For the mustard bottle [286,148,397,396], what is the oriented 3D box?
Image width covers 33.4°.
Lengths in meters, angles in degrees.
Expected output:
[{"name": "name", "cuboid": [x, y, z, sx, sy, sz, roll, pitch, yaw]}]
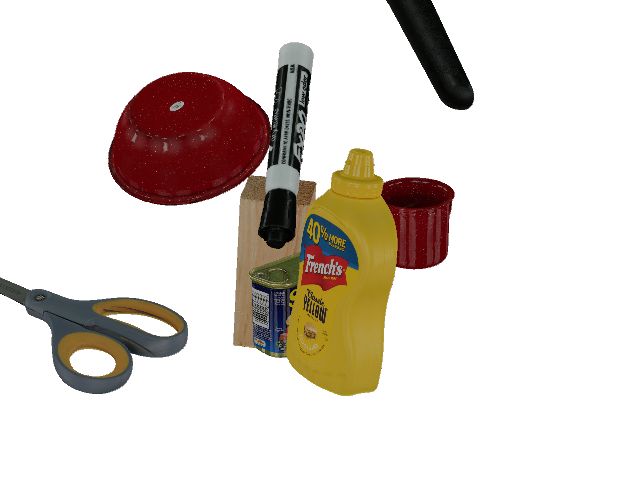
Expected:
[{"name": "mustard bottle", "cuboid": [0.020, 0.021, 0.858, 0.058, 0.192, 0.096, -3, 20, -33]}]

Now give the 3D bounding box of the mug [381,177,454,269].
[{"name": "mug", "cuboid": [0.116, -0.023, 1.253, 0.093, 0.081, 0.117, 18, 32, 35]}]

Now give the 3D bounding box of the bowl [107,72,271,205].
[{"name": "bowl", "cuboid": [-0.130, -0.109, 1.012, 0.162, 0.162, 0.055, 0, -40, 11]}]

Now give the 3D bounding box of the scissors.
[{"name": "scissors", "cuboid": [-0.188, 0.054, 0.705, 0.202, 0.016, 0.096, 10, 34, 13]}]

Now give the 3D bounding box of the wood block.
[{"name": "wood block", "cuboid": [-0.060, 0.030, 1.387, 0.090, 0.206, 0.090, 6, 23, 2]}]

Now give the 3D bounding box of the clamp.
[{"name": "clamp", "cuboid": [0.052, -0.195, 0.750, 0.210, 0.164, 0.036, 26, -25, -11]}]

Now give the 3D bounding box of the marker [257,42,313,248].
[{"name": "marker", "cuboid": [-0.017, -0.050, 0.555, 0.020, 0.121, 0.020, 4, -29, 2]}]

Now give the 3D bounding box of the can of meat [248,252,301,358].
[{"name": "can of meat", "cuboid": [-0.026, 0.067, 1.121, 0.058, 0.084, 0.101, 18, 26, 40]}]
